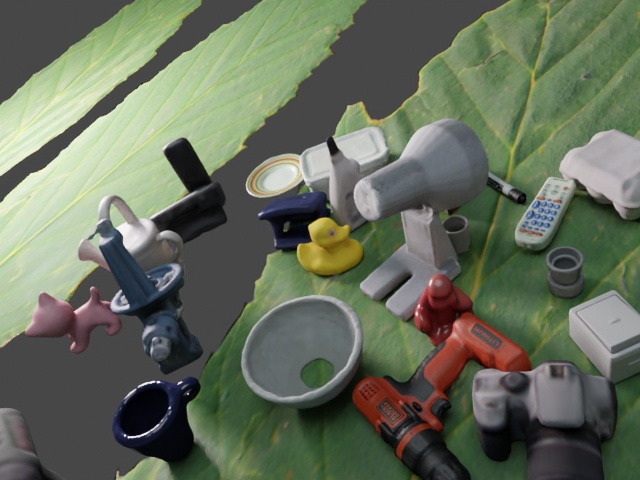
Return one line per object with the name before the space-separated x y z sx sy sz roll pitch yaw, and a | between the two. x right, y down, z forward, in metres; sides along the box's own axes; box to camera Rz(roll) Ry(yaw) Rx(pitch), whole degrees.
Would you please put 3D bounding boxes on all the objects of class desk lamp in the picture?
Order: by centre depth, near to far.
desk lamp | 0.135 -0.033 0.785 0.203 0.214 0.117 -40 43 -18

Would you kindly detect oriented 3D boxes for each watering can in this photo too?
watering can | -0.322 0.012 0.967 0.173 0.194 0.100 -27 40 -4

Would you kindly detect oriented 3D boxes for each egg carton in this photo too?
egg carton | 0.431 -0.097 0.826 0.107 0.070 0.150 -31 41 -9

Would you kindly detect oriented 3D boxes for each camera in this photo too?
camera | 0.226 0.199 0.578 0.142 0.101 0.137 -5 44 21

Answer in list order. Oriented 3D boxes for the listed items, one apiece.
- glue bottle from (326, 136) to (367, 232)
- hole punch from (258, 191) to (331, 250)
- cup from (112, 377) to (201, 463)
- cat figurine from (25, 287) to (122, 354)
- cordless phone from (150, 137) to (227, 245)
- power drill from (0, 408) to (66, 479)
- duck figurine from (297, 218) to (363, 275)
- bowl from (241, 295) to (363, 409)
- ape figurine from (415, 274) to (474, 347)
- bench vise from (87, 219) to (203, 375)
glue bottle | 0.042 -0.097 0.929 0.078 0.173 0.037 -36 42 -14
hole punch | -0.043 -0.048 0.980 0.108 0.091 0.101 -9 43 17
cup | -0.194 0.235 0.742 0.118 0.095 0.091 -36 42 -15
cat figurine | -0.412 0.125 0.946 0.128 0.118 0.067 -31 41 -8
cordless phone | -0.264 -0.095 1.062 0.148 0.185 0.094 -32 41 -10
power drill | -0.309 0.293 0.645 0.076 0.209 0.228 -41 43 -19
duck figurine | 0.008 0.003 0.905 0.104 0.086 0.077 -8 43 17
bowl | -0.014 0.158 0.757 0.167 0.075 0.167 -13 41 12
ape figurine | 0.158 0.082 0.744 0.077 0.092 0.076 -8 43 18
bench vise | -0.248 0.076 0.843 0.122 0.220 0.206 -39 43 -18
